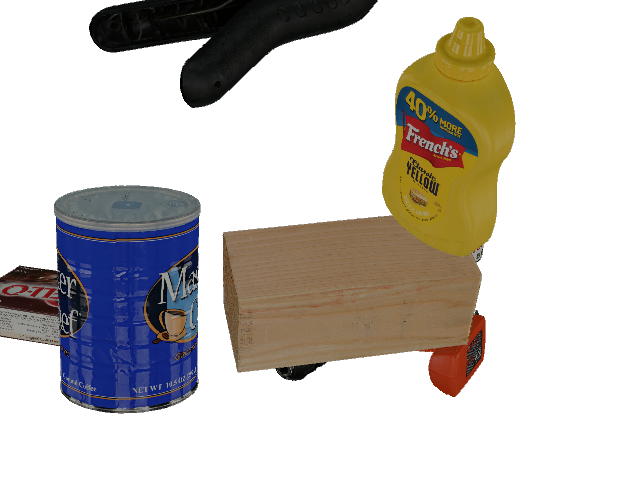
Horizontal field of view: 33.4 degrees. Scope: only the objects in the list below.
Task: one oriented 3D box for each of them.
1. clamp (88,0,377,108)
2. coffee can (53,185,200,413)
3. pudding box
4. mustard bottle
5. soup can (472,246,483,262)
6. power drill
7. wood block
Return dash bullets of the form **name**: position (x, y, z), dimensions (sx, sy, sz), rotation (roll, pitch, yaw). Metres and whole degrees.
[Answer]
- **clamp**: position (-0.029, -0.120, 0.575), dimensions (0.171, 0.039, 0.120), rotation (-24, 43, -15)
- **coffee can**: position (-0.139, 0.040, 0.775), dimensions (0.103, 0.140, 0.103), rotation (2, 17, -1)
- **pudding box**: position (-0.262, 0.061, 1.008), dimensions (0.114, 0.039, 0.090), rotation (4, 20, 19)
- **mustard bottle**: position (0.096, -0.081, 0.783), dimensions (0.058, 0.192, 0.096), rotation (-31, 57, -28)
- **soup can**: position (0.169, -0.025, 1.314), dimensions (0.068, 0.102, 0.068), rotation (-2, 37, 2)
- **power drill**: position (0.065, 0.107, 1.110), dimensions (0.188, 0.057, 0.184), rotation (11, 27, 25)
- **wood block**: position (0.023, 0.043, 0.931), dimensions (0.206, 0.090, 0.091), rotation (-6, 42, -11)
